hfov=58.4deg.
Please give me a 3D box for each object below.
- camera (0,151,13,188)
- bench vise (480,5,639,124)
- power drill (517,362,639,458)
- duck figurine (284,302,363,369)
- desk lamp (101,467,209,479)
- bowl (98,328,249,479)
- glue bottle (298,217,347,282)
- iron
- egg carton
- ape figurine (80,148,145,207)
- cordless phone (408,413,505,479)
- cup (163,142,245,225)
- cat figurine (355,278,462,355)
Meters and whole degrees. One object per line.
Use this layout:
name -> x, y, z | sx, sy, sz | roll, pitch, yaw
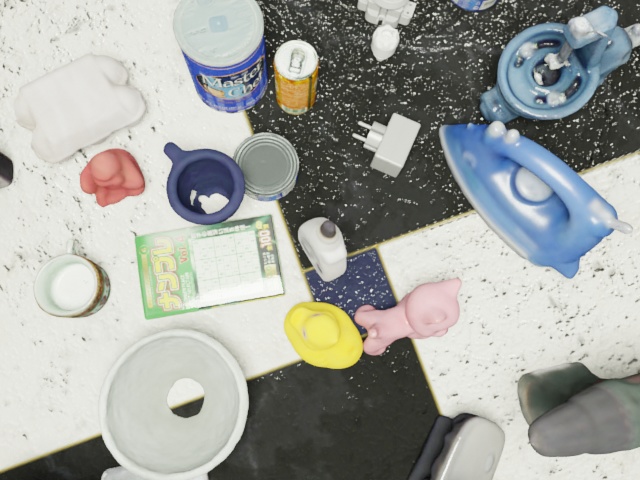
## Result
camera -> -0.458, -0.050, 0.682 | 0.143, 0.101, 0.137 | -4, 80, -4
bench vise -> 0.311, -0.237, 0.701 | 0.207, 0.219, 0.121 | -42, 84, -9
power drill -> 0.303, 0.183, 0.631 | 0.229, 0.208, 0.075 | -13, 81, -5
duck figurine -> 0.005, 0.113, 0.688 | 0.104, 0.086, 0.077 | 32, 80, 3
desk lamp -> -0.225, 0.294, 0.577 | 0.203, 0.213, 0.118 | -11, 80, -5
bowl -> -0.164, 0.189, 0.670 | 0.167, 0.074, 0.167 | 1, 80, -3
glue bottle -> 0.006, 0.002, 0.663 | 0.037, 0.173, 0.078 | -29, 82, -8
iron -> 0.259, -0.076, 0.709 | 0.258, 0.141, 0.119 | 43, 80, 5
egg carton -> -0.305, -0.168, 0.728 | 0.150, 0.069, 0.107 | -31, 83, -8
ape figurine -> -0.257, -0.082, 0.704 | 0.078, 0.092, 0.076 | 18, 79, 0
cordless phone -> 0.166, 0.268, 0.619 | 0.094, 0.185, 0.148 | 24, 79, 1
cup -> -0.144, -0.065, 0.706 | 0.092, 0.095, 0.117 | -44, 85, -9
cat figurine -> 0.110, 0.091, 0.682 | 0.128, 0.117, 0.067 | -19, 81, -6
